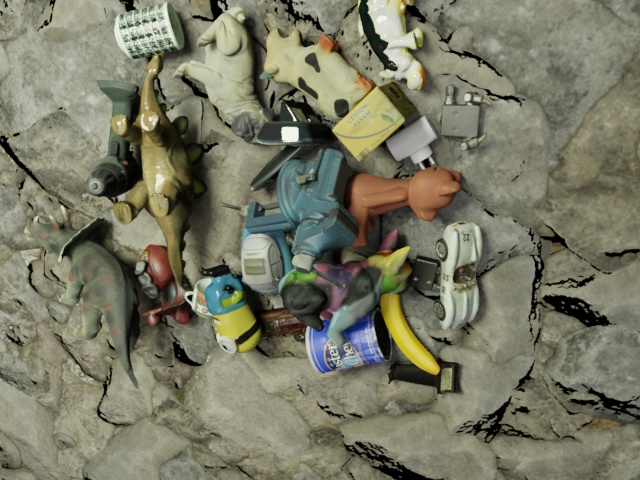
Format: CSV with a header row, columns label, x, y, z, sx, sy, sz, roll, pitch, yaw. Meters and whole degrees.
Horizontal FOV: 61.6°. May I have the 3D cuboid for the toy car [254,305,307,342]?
label,x,y,z,sx,sy,sz,roll,pitch,yaw
toy car,-0.111,0.173,1.106,0.202,0.053,0.089,-11,108,18

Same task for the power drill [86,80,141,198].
label,x,y,z,sx,sy,sz,roll,pitch,yaw
power drill,-0.371,-0.180,0.984,0.086,0.232,0.207,0,94,-7

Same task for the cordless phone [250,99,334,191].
label,x,y,z,sx,sy,sz,roll,pitch,yaw
cordless phone,-0.075,-0.149,0.934,0.184,0.146,0.089,-42,85,22

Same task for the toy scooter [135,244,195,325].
label,x,y,z,sx,sy,sz,roll,pitch,yaw
toy scooter,-0.328,0.103,1.099,0.075,0.135,0.183,-19,101,22

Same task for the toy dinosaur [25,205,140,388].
label,x,y,z,sx,sy,sz,roll,pitch,yaw
toy dinosaur,-0.436,0.089,1.080,0.405,0.131,0.192,41,128,25

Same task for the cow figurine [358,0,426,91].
label,x,y,z,sx,sy,sz,roll,pitch,yaw
cow figurine,0.115,-0.317,0.866,0.098,0.068,0.167,-9,102,24

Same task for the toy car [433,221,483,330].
label,x,y,z,sx,sy,sz,roll,pitch,yaw
toy car,0.245,0.066,0.947,0.073,0.056,0.201,-11,109,-24

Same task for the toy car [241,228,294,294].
label,x,y,z,sx,sy,sz,roll,pitch,yaw
toy car,-0.105,0.040,1.032,0.109,0.103,0.161,-1,110,15

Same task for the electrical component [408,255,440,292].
label,x,y,z,sx,sy,sz,roll,pitch,yaw
electrical component,0.193,0.063,0.996,0.094,0.021,0.063,15,112,9

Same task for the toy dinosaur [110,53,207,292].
label,x,y,z,sx,sy,sz,roll,pitch,yaw
toy dinosaur,-0.278,-0.095,0.983,0.105,0.198,0.470,9,110,12

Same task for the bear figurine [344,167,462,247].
label,x,y,z,sx,sy,sz,roll,pitch,yaw
bear figurine,0.142,-0.061,0.922,0.196,0.120,0.131,2,112,10

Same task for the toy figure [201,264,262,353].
label,x,y,z,sx,sy,sz,roll,pitch,yaw
toy figure,-0.170,0.134,1.036,0.089,0.082,0.180,-14,101,-5

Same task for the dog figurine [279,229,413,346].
label,x,y,z,sx,sy,sz,roll,pitch,yaw
dog figurine,0.058,0.063,0.947,0.191,0.109,0.219,37,102,-22

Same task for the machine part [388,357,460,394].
label,x,y,z,sx,sy,sz,roll,pitch,yaw
machine part,0.203,0.265,1.055,0.139,0.039,0.084,-2,116,15

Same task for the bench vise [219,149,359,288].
label,x,y,z,sx,sy,sz,roll,pitch,yaw
bench vise,-0.044,-0.041,0.891,0.241,0.128,0.223,-6,69,36

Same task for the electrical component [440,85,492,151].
label,x,y,z,sx,sy,sz,roll,pitch,yaw
electrical component,0.238,-0.199,0.883,0.078,0.045,0.102,10,111,11

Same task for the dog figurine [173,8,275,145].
label,x,y,z,sx,sy,sz,roll,pitch,yaw
dog figurine,-0.132,-0.282,0.945,0.190,0.121,0.172,38,118,-14

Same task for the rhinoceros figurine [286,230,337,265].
label,x,y,z,sx,sy,sz,roll,pitch,yaw
rhinoceros figurine,-0.002,-0.003,1.003,0.112,0.073,0.190,6,110,15

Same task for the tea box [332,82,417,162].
label,x,y,z,sx,sy,sz,roll,pitch,yaw
tea box,0.092,-0.193,0.859,0.098,0.170,0.068,-40,95,22

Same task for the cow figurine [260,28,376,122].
label,x,y,z,sx,sy,sz,roll,pitch,yaw
cow figurine,-0.013,-0.281,0.910,0.195,0.085,0.127,44,108,-2
